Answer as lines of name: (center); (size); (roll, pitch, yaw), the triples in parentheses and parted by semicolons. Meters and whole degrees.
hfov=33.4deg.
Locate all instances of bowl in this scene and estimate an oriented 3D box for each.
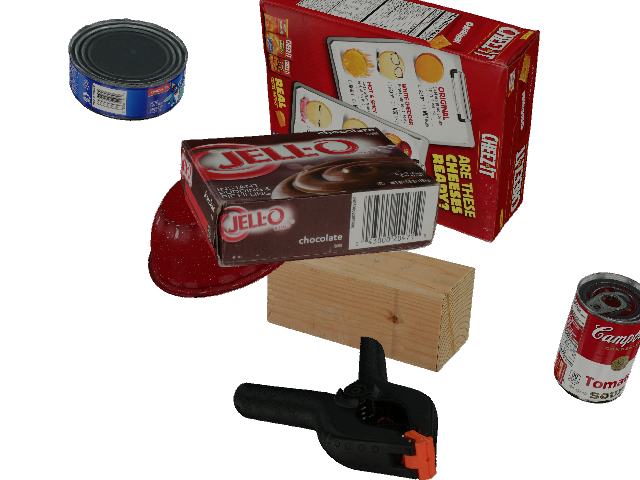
bowl: (-0.090, -0.023, 0.950); (0.162, 0.055, 0.162); (-16, 36, 12)

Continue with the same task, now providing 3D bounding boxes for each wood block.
wood block: (0.052, 0.060, 1.159); (0.206, 0.091, 0.090); (15, 27, 26)

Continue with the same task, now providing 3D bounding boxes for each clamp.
clamp: (0.015, 0.116, 0.718); (0.120, 0.039, 0.172); (-21, 20, -14)

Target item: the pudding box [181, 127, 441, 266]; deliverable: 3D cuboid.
pudding box: (-0.008, -0.025, 0.542); (0.113, 0.039, 0.090); (-4, 26, -18)

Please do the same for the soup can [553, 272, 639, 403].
soup can: (0.255, 0.089, 0.970); (0.068, 0.102, 0.068); (4, 37, -3)

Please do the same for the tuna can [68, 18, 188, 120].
tuna can: (-0.142, -0.126, 0.785); (0.086, 0.034, 0.086); (6, 43, -6)

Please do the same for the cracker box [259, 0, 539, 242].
cracker box: (0.060, -0.111, 0.857); (0.214, 0.164, 0.072); (20, 46, 25)
